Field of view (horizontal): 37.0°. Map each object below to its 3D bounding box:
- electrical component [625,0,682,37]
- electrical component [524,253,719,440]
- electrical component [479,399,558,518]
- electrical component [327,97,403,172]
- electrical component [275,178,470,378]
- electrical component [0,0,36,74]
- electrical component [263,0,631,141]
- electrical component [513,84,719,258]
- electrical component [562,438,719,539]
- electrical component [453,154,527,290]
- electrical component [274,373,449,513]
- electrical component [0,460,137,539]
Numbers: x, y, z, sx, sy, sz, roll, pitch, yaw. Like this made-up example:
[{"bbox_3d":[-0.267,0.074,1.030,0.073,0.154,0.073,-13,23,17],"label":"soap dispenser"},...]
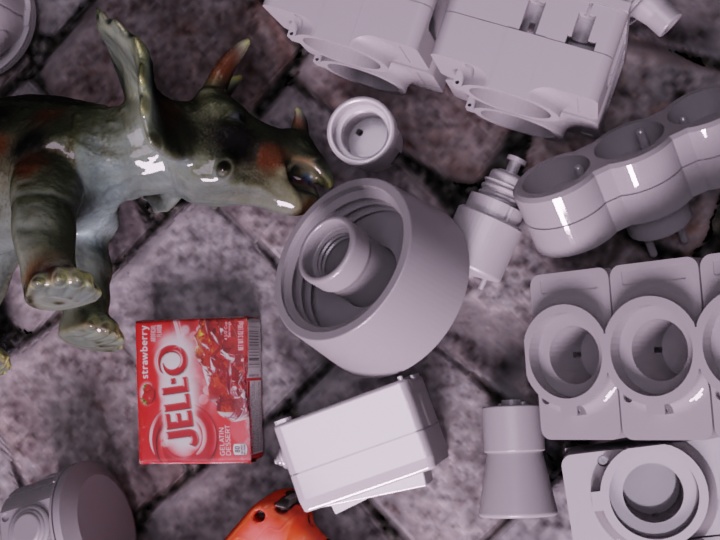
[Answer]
[{"bbox_3d":[0.155,-0.160,0.615,0.043,0.043,0.062,-45,79,6],"label":"electrical component"},{"bbox_3d":[0.165,0.040,0.553,0.150,0.062,0.089,-8,83,44],"label":"electrical component"},{"bbox_3d":[0.088,0.107,0.612,0.044,0.044,0.065,-4,80,12],"label":"electrical component"},{"bbox_3d":[0.005,-0.079,0.640,0.040,0.046,0.040,-1,86,12],"label":"electrical component"},{"bbox_3d":[0.000,0.000,0.603,0.108,0.060,0.108,-22,53,33],"label":"electrical component"},{"bbox_3d":[-0.259,-0.169,0.703,0.080,0.051,0.080,-1,86,12],"label":"electrical component"},{"bbox_3d":[0.050,-0.129,0.604,0.186,0.105,0.060,19,90,13],"label":"electrical component"},{"bbox_3d":[0.162,-0.041,0.601,0.138,0.052,0.073,-25,114,6],"label":"electrical component"},{"bbox_3d":[0.165,0.167,0.579,0.089,0.062,0.150,-9,84,12],"label":"electrical component"},{"bbox_3d":[0.076,-0.029,0.624,0.040,0.040,0.078,24,91,13],"label":"electrical component"},{"bbox_3d":[-0.003,0.104,0.621,0.096,0.062,0.061,-21,82,10],"label":"electrical component"},{"bbox_3d":[-0.173,0.159,0.646,0.051,0.080,0.080,-19,82,15],"label":"electrical component"}]
